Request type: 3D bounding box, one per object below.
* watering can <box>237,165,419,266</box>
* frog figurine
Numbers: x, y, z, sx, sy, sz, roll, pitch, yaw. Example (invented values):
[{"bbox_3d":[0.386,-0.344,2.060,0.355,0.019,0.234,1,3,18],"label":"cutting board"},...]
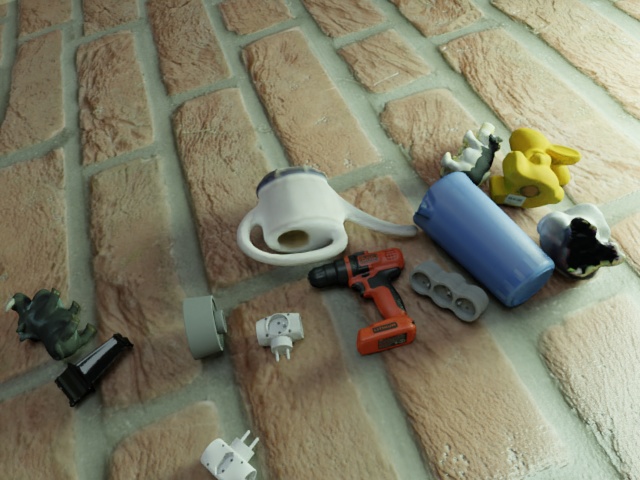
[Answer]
[{"bbox_3d":[0.003,-0.052,1.033,0.348,0.101,0.229,-9,52,-10],"label":"watering can"},{"bbox_3d":[0.457,-0.006,0.926,0.137,0.121,0.162,22,23,3],"label":"frog figurine"}]
